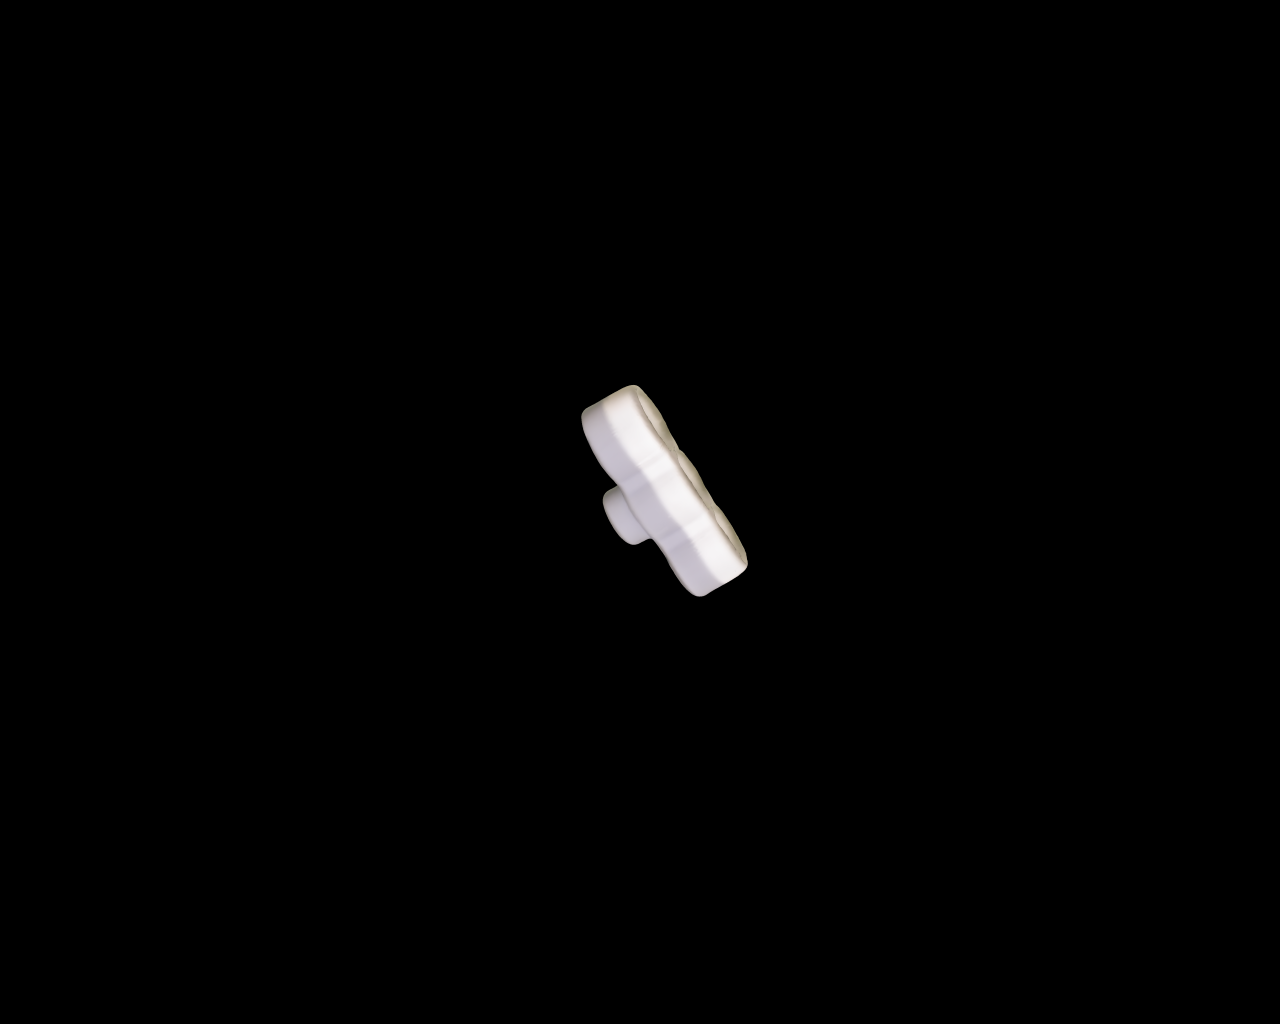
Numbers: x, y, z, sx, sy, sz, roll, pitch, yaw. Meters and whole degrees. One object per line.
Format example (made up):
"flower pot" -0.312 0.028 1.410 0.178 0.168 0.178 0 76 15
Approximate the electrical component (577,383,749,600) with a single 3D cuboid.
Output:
"electrical component" 0.001 -0.003 0.650 0.073 0.138 0.052 -30 20 12
